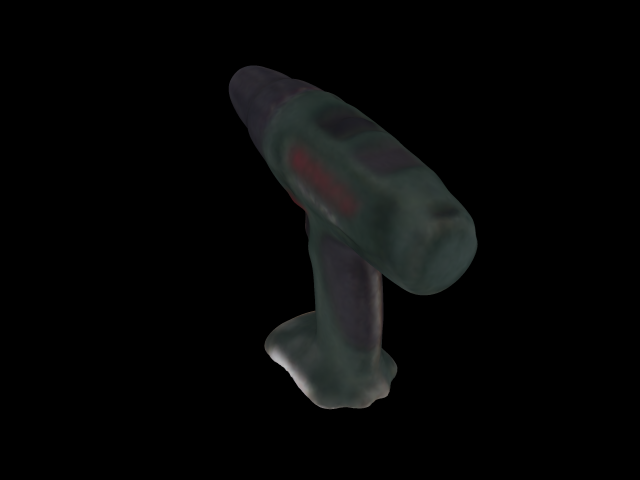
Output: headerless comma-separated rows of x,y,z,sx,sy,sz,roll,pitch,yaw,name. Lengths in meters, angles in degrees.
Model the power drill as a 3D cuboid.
0.004,0.001,0.400,0.076,0.208,0.228,-19,34,-31,power drill
